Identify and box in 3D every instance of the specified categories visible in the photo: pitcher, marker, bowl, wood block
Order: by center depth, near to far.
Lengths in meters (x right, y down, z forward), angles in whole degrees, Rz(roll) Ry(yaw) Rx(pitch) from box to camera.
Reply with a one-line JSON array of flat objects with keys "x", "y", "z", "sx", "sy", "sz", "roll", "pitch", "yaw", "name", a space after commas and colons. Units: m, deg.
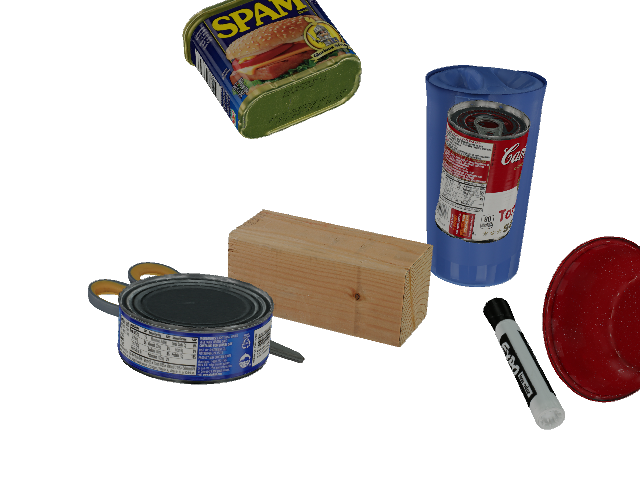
[{"x": 0.133, "y": 0.078, "z": 0.712, "sx": 0.020, "sy": 0.020, "sz": 0.121, "roll": 0, "pitch": 33, "yaw": -11, "name": "marker"}, {"x": 0.291, "y": 0.077, "z": 1.012, "sx": 0.161, "sy": 0.162, "sz": 0.055, "roll": 0, "pitch": 1, "yaw": -27, "name": "bowl"}, {"x": 0.009, "y": 0.039, "z": 1.175, "sx": 0.206, "sy": 0.091, "sz": 0.090, "roll": 13, "pitch": 25, "yaw": 21, "name": "wood block"}, {"x": 0.177, "y": -0.070, "z": 1.216, "sx": 0.149, "sy": 0.243, "sz": 0.145, "roll": -9, "pitch": 25, "yaw": -22, "name": "pitcher"}]

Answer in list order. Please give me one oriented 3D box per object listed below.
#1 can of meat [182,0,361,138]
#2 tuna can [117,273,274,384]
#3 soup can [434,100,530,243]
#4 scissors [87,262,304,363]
[{"x": -0.033, "y": -0.128, "z": 0.752, "sx": 0.102, "sy": 0.084, "sz": 0.057, "roll": -25, "pitch": -26, "yaw": -18, "name": "can of meat"}, {"x": -0.069, "y": 0.048, "z": 0.592, "sx": 0.086, "sy": 0.034, "sz": 0.086, "roll": 5, "pitch": 17, "yaw": -2, "name": "tuna can"}, {"x": 0.134, "y": -0.057, "z": 0.894, "sx": 0.068, "sy": 0.102, "sz": 0.068, "roll": 3, "pitch": 32, "yaw": -2, "name": "soup can"}, {"x": -0.101, "y": 0.058, "z": 0.929, "sx": 0.202, "sy": 0.016, "sz": 0.096, "roll": 12, "pitch": 28, "yaw": 8, "name": "scissors"}]
